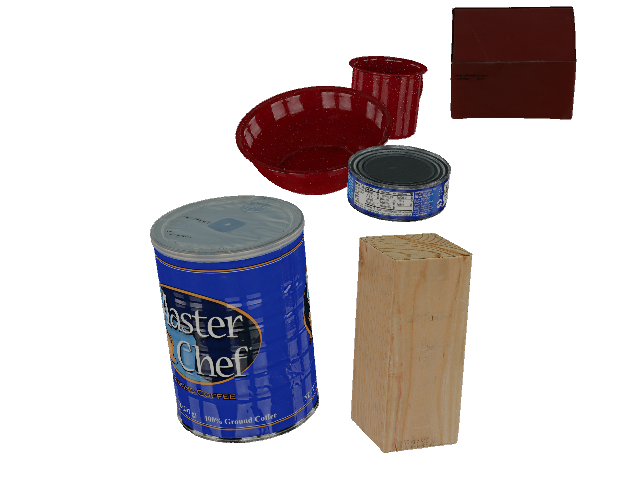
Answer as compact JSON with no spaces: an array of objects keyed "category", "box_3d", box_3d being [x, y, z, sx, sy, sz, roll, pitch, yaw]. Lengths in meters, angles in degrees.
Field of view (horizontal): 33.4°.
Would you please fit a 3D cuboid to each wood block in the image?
[{"category":"wood block","box_3d":[0.093,0.104,1.114,0.090,0.206,0.091,-3,16,-20]}]

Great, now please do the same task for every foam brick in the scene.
[{"category":"foam brick","box_3d":[0.121,-0.113,0.677,0.078,0.051,0.053,2,-37,9]}]

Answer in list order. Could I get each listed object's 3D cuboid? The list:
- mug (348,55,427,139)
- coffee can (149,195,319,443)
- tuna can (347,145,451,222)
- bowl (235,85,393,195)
[{"category":"mug","box_3d":[0.084,-0.173,1.281,0.093,0.081,0.117,20,27,33]},{"category":"coffee can","box_3d":[-0.057,0.052,0.733,0.103,0.140,0.103,-4,22,1]},{"category":"tuna can","box_3d":[0.065,-0.048,0.893,0.086,0.034,0.086,2,28,-1]},{"category":"bowl","box_3d":[-0.005,-0.095,1.098,0.162,0.055,0.162,-4,39,3]}]
